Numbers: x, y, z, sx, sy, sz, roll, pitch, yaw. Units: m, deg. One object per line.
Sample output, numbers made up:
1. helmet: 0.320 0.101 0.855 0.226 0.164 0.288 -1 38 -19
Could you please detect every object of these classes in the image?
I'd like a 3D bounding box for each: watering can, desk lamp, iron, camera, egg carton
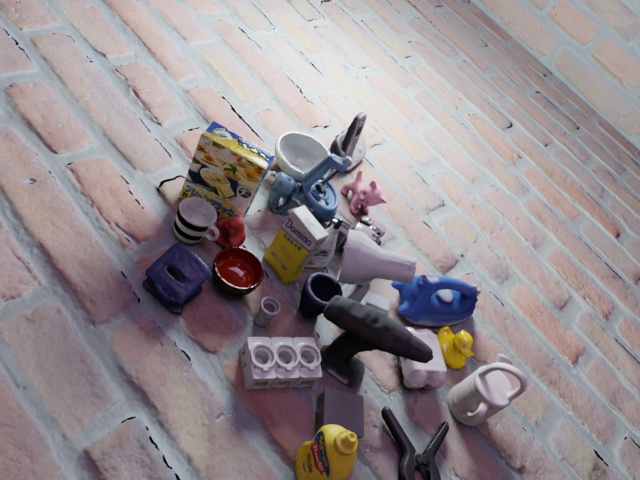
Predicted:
1. watering can: 0.379 0.326 1.275 0.101 0.194 0.173 24 45 -11
2. desk lamp: 0.112 0.089 1.306 0.203 0.213 0.118 23 45 -11
3. iron: 0.316 0.138 1.434 0.259 0.141 0.118 8 50 -24
4. camera: 0.085 -0.014 1.457 0.137 0.100 0.143 33 44 -1
5. egg carton: 0.229 0.273 1.321 0.107 0.069 0.150 8 50 -24

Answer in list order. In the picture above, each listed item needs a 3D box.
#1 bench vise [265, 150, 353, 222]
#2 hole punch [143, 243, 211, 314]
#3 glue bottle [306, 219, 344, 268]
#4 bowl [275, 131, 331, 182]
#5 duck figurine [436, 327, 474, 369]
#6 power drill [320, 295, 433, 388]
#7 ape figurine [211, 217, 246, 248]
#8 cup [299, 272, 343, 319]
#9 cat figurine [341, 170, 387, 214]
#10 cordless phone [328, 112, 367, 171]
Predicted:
1. bench vise: -0.024 -0.135 1.410 0.208 0.219 0.121 1 53 -29
2. hole punch: -0.290 0.078 1.167 0.108 0.091 0.101 41 45 6
3. glue bottle: 0.012 0.005 1.347 0.078 0.173 0.037 1 53 -29
4. bowl: -0.055 -0.214 1.563 0.168 0.074 0.167 16 47 -18
5. duck figurine: 0.332 0.250 1.389 0.078 0.086 0.104 -8 58 -35
6. power drill: 0.093 0.219 1.188 0.229 0.208 0.076 35 44 0
7. ape figurine: -0.199 -0.021 1.303 0.076 0.092 0.077 5 51 -27
8. cup: 0.001 0.143 1.280 0.117 0.095 0.092 48 46 14
9. cat figurine: 0.126 -0.134 1.569 0.067 0.117 0.127 -6 57 -33
10. cordless phone: 0.106 -0.301 1.651 0.094 0.185 0.148 38 44 4
